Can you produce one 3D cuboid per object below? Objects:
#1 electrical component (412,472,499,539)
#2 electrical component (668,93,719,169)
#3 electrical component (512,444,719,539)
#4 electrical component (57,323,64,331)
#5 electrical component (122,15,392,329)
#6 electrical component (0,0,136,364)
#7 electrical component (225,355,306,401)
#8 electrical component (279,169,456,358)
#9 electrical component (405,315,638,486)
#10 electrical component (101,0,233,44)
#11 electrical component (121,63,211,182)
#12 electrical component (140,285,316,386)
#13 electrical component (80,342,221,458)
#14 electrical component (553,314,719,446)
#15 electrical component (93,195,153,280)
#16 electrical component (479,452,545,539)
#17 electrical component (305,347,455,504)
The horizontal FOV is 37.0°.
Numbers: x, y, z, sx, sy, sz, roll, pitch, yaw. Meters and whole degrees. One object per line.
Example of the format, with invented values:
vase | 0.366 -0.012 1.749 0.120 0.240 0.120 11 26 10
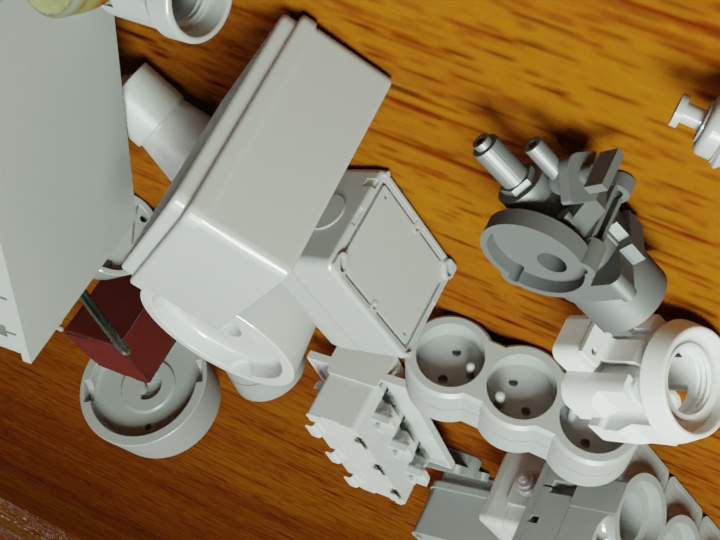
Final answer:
electrical component | 0.109 0.204 0.836 0.113 0.057 0.078 1 143 46
electrical component | 0.142 -0.038 0.358 0.078 0.040 0.040 26 155 8
electrical component | 0.172 0.175 0.674 0.062 0.089 0.150 0 142 47
electrical component | -0.299 0.031 0.959 0.079 0.044 0.077 29 155 1
electrical component | -0.048 -0.040 0.477 0.056 0.108 0.109 32 155 -12
electrical component | -0.159 -0.061 0.481 0.060 0.105 0.186 18 140 10
electrical component | -0.072 0.056 0.753 0.055 0.055 0.047 12 146 34
electrical component | 0.000 0.000 0.557 0.061 0.061 0.096 6 147 41
electrical component | 0.091 0.081 0.626 0.138 0.052 0.073 23 155 15
electrical component | -0.083 -0.118 0.448 0.046 0.040 0.040 21 155 30
electrical component | -0.099 -0.073 0.550 0.065 0.044 0.044 41 153 -14
electrical component | -0.075 0.018 0.673 0.108 0.060 0.108 24 155 12
electrical component | -0.167 0.102 0.882 0.108 0.108 0.060 19 159 22
electrical component | 0.139 0.052 0.514 0.078 0.058 0.057 42 155 -26
electrical component | -0.165 -0.021 0.705 0.055 0.055 0.047 37 158 -17
electrical component | 0.125 0.162 0.732 0.061 0.061 0.096 1 144 46
electrical component | 0.011 0.111 0.755 0.079 0.063 0.121 14 151 30
